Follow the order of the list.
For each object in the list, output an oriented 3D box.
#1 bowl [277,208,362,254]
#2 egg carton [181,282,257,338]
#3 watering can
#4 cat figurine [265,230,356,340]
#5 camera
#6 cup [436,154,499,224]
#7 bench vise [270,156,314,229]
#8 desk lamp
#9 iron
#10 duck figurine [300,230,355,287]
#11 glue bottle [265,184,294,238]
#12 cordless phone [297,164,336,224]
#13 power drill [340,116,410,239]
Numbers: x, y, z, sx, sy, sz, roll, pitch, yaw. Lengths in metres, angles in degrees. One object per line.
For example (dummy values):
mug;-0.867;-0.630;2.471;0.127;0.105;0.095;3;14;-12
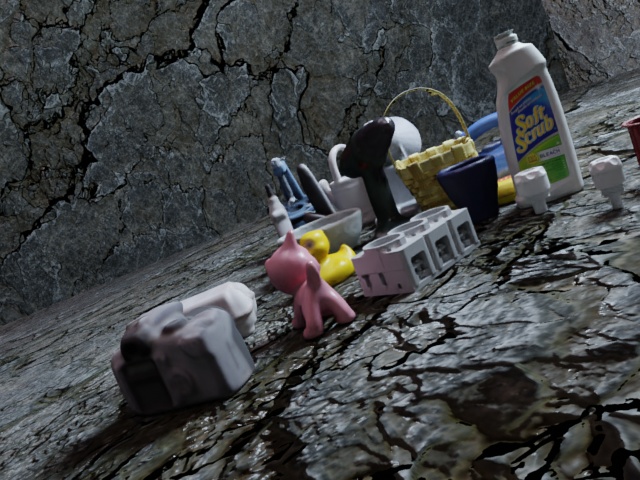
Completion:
bowl;0.010;0.004;1.050;0.167;0.075;0.167;-22;8;3
egg carton;-0.159;0.113;0.792;0.150;0.069;0.107;-22;8;-1
watering can;0.066;-0.130;1.360;0.172;0.194;0.101;-19;9;23
cat figurine;-0.022;0.047;0.688;0.067;0.118;0.127;-24;8;-16
camera;-0.140;0.112;0.636;0.143;0.101;0.137;-18;9;26
cup;0.231;-0.074;0.896;0.092;0.095;0.117;-25;9;-23
bench vise;-0.070;-0.092;1.382;0.121;0.220;0.207;-23;8;-9
desk lamp;0.159;-0.160;1.238;0.117;0.213;0.204;-18;9;24
iron;0.354;-0.192;1.188;0.257;0.141;0.119;-18;9;29
duck figurine;0.004;0.025;0.881;0.105;0.086;0.077;-27;9;-30
glue bottle;-0.077;-0.034;1.175;0.037;0.173;0.078;-23;8;-4
cordless phone;-0.001;-0.077;1.217;0.094;0.185;0.147;-23;8;-7
power drill;0.110;-0.109;1.042;0.076;0.208;0.229;-24;8;-16
